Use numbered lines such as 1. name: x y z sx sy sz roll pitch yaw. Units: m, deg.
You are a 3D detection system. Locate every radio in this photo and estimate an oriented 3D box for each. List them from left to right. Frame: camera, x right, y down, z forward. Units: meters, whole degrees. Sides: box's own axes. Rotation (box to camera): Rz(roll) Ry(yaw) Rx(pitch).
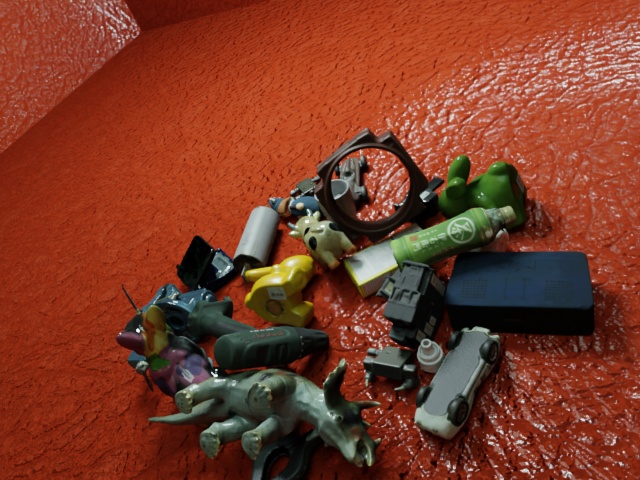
1. radio: 0.340 0.087 0.919 0.230 0.073 0.131 -1 43 25

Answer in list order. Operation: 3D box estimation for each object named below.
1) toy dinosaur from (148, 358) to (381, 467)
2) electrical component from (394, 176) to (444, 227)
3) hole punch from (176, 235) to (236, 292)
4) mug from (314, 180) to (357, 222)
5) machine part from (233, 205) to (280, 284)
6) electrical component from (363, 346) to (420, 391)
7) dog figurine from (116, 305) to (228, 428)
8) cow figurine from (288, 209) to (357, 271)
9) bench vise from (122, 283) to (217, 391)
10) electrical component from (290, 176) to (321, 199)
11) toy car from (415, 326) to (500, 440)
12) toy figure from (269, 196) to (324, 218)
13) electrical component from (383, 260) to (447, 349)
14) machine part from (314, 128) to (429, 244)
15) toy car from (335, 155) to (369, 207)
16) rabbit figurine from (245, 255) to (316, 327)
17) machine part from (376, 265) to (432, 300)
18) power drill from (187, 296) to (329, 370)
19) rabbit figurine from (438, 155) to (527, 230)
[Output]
1. toy dinosaur: -0.090 0.257 0.855 0.405 0.131 0.192 -7 -2 41
2. electrical component: 0.229 -0.088 1.194 0.119 0.047 0.075 -42 42 -21
3. hole punch: -0.265 0.066 1.258 0.142 0.092 0.115 35 95 44
4. mug: 0.036 -0.076 1.234 0.081 0.107 0.110 -34 35 -15
5. machine part: -0.147 0.002 1.261 0.079 0.079 0.243 -7 41 21
6. electrical component: 0.119 0.217 0.908 0.102 0.045 0.078 1 17 25
7. dog figurine: -0.262 0.218 0.963 0.108 0.219 0.192 -44 42 -17
8. cow figurine: -0.002 -0.003 1.146 0.085 0.127 0.195 -37 5 -8
9. bench vise: -0.333 0.182 1.120 0.224 0.128 0.241 -5 36 21
10. electrical component: -0.032 -0.134 1.403 0.094 0.021 0.063 -32 39 -11
11. toy car: 0.218 0.217 0.846 0.074 0.056 0.202 9 47 43
12. toy figure: -0.061 -0.081 1.324 0.155 0.064 0.058 3 61 29
13. electrical component: 0.164 0.117 0.926 0.058 0.114 0.134 10 69 37
14. machine part: 0.104 -0.110 1.103 0.201 0.201 0.087 -36 13 14
15. toy car: 0.075 -0.152 1.346 0.089 0.053 0.202 -14 41 18
16. rabbit figurine: -0.071 0.095 1.112 0.162 0.121 0.173 -12 25 30
17. machine part: 0.174 0.067 1.022 0.084 0.039 0.139 31 79 19
18. power drill: -0.124 0.172 0.984 0.208 0.086 0.232 24 16 36
19. rabbit figurine: 0.313 -0.087 1.090 0.170 0.159 0.121 -15 47 36
